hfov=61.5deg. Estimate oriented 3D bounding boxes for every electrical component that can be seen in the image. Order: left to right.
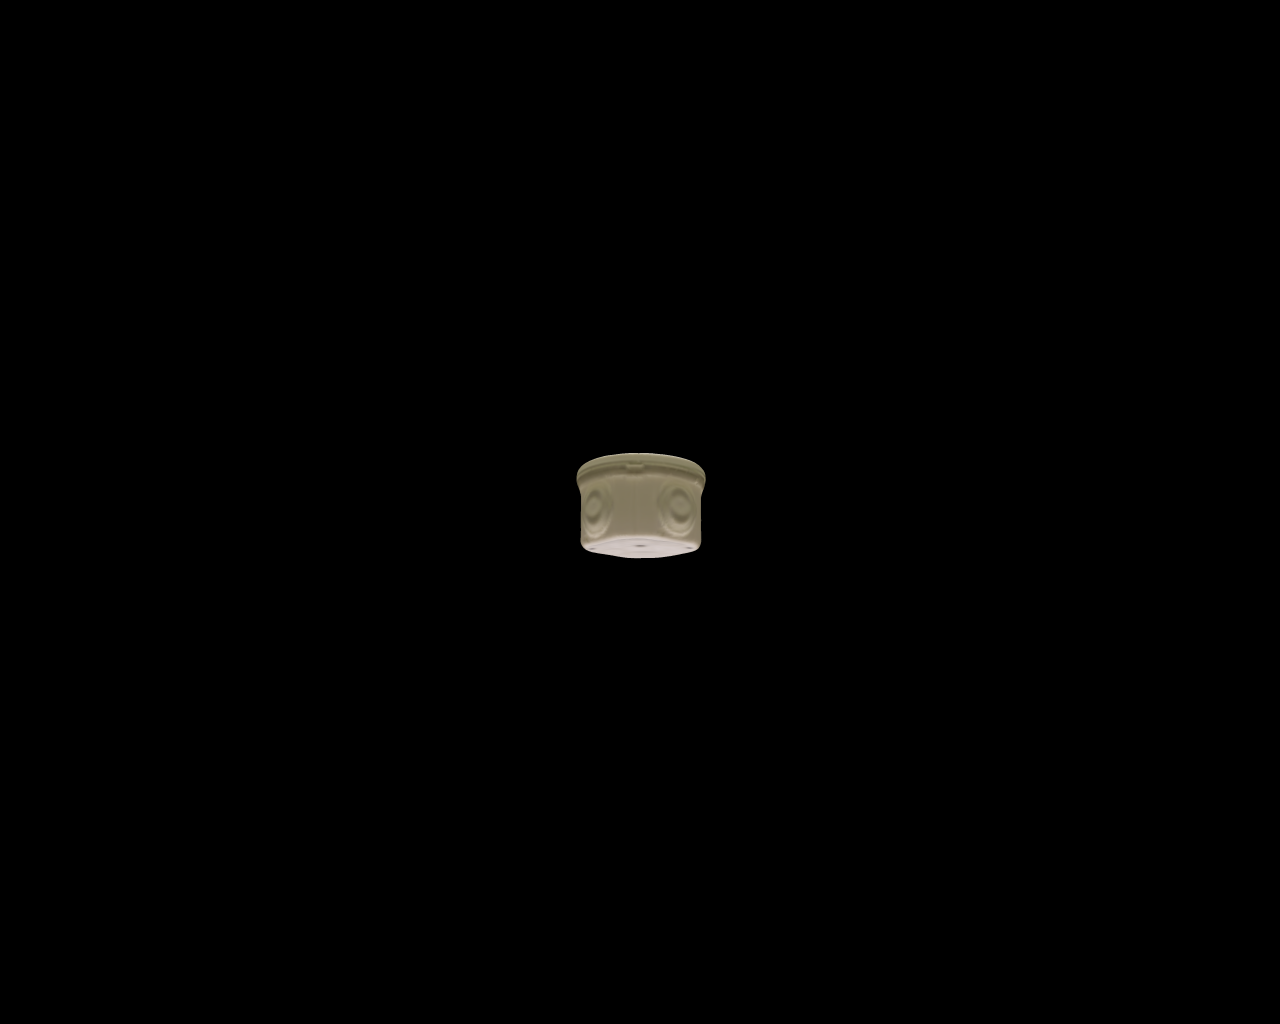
[{"bbox_3d":[0.001,-0.003,0.650,0.080,0.051,0.080,0,-13,0],"label":"electrical component"}]
